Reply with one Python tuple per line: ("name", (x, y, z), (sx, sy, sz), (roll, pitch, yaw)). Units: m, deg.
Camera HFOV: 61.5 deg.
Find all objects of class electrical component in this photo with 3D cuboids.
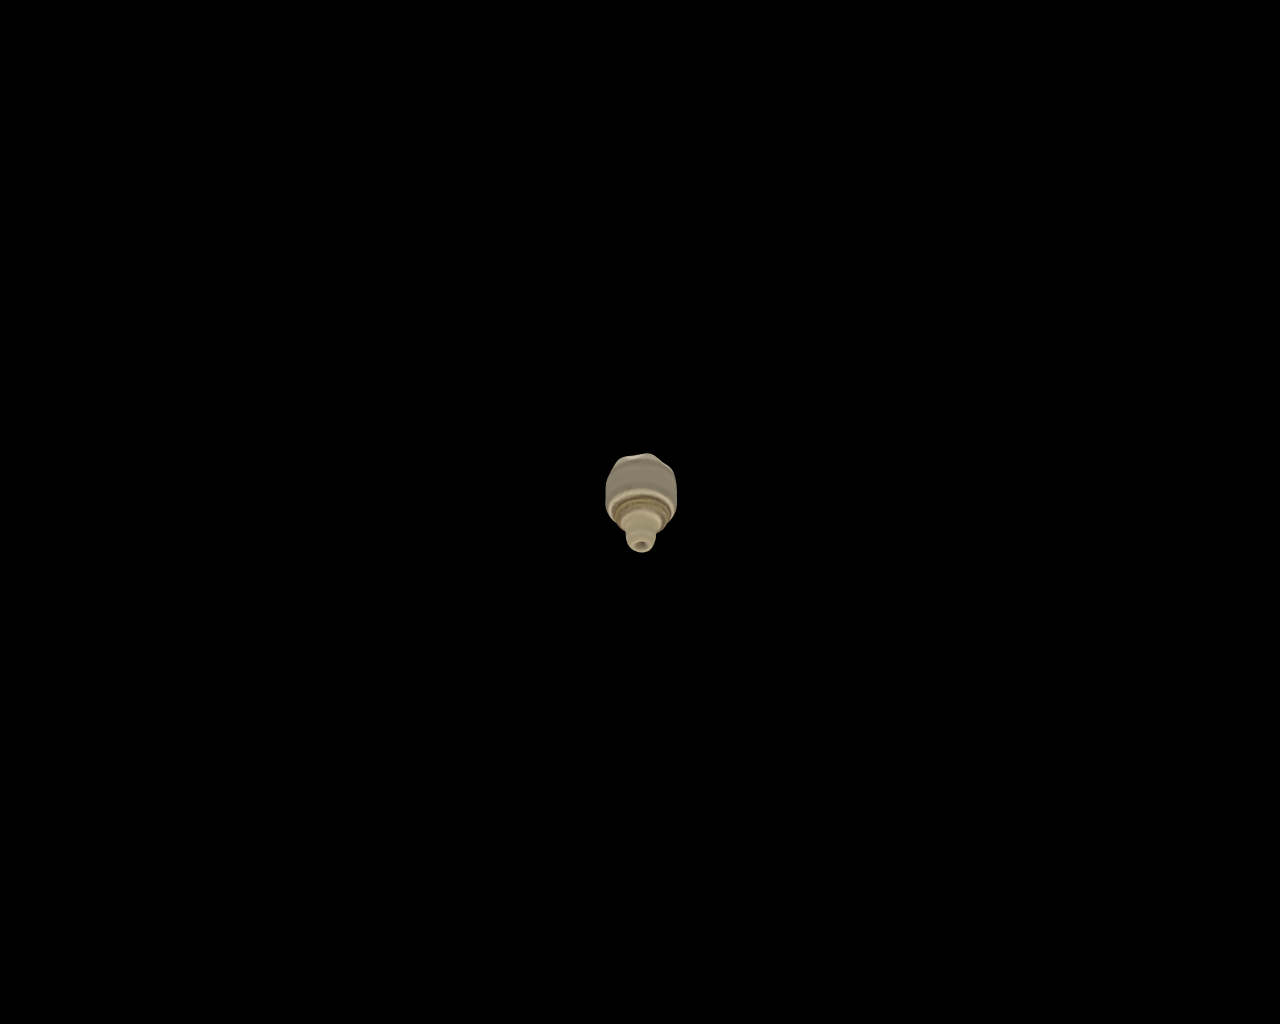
("electrical component", (0.001, -0.003, 0.650), (0.043, 0.062, 0.043), (0, -41, 0))
